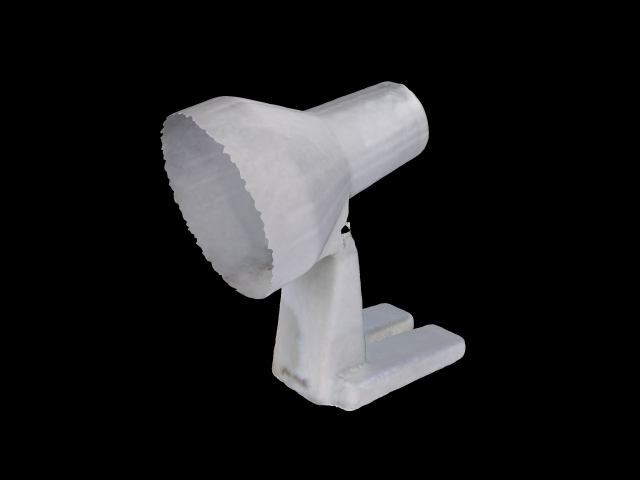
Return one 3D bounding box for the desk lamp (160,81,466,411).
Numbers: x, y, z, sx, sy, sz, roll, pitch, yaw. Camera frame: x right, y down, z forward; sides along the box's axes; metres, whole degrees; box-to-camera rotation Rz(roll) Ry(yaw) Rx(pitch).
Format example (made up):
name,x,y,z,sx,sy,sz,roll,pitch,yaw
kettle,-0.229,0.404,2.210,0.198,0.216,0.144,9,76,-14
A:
name,x,y,z,sx,sy,sz,roll,pitch,yaw
desk lamp,0.004,0.001,0.400,0.204,0.214,0.117,-13,22,-35
